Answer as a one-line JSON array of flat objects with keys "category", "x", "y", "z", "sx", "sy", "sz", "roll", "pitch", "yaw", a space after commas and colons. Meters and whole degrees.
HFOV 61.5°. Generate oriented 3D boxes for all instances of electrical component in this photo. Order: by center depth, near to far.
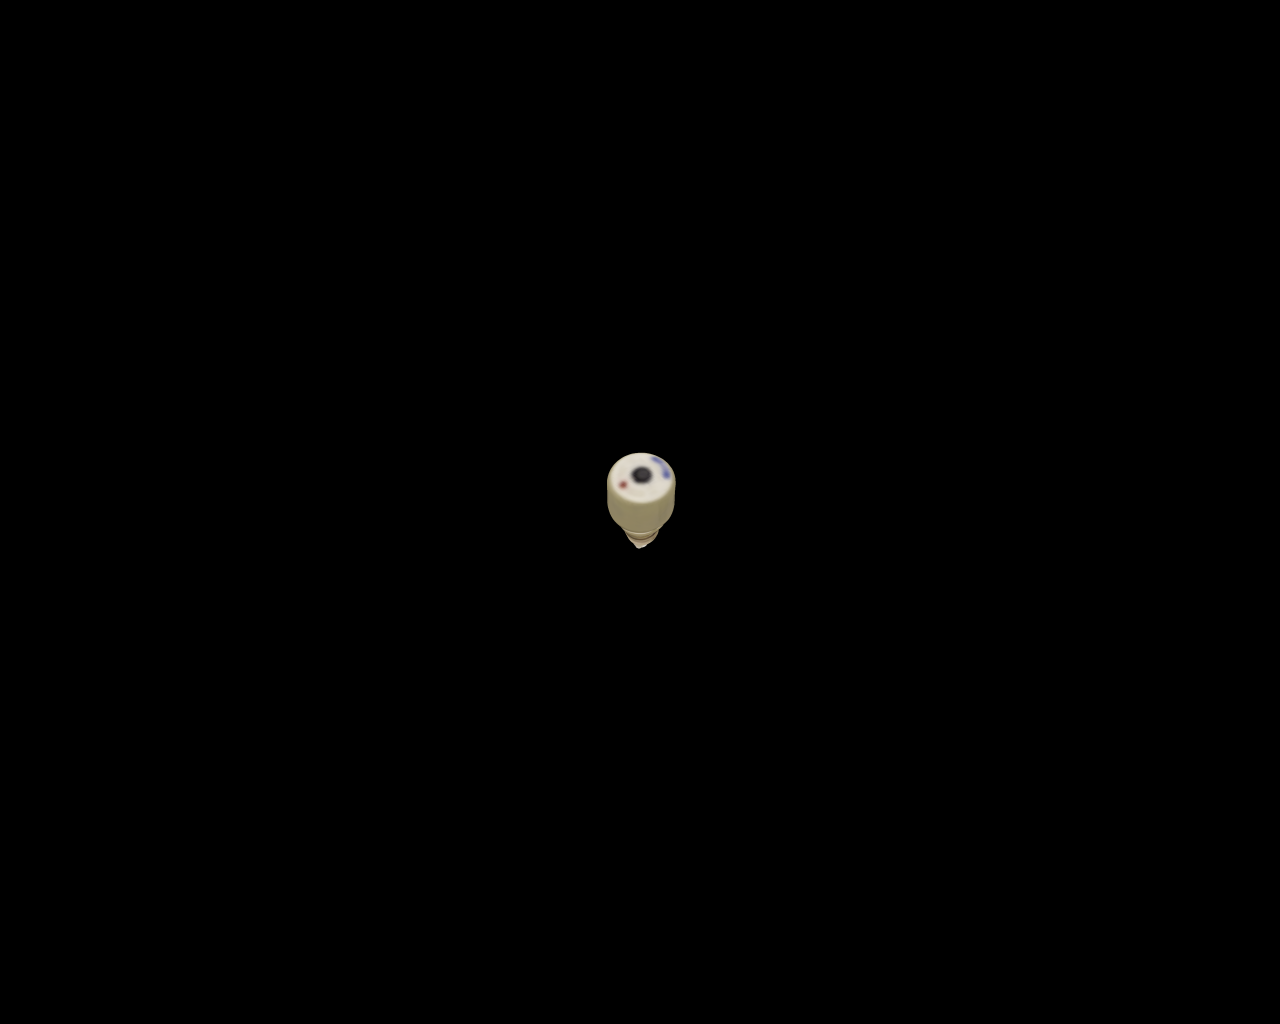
[{"category": "electrical component", "x": 0.001, "y": -0.003, "z": 0.650, "sx": 0.040, "sy": 0.040, "sz": 0.078, "roll": 0, "pitch": -34, "yaw": 0}]
